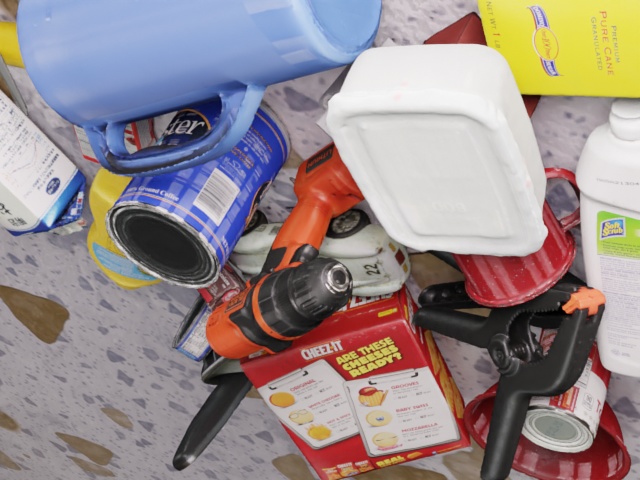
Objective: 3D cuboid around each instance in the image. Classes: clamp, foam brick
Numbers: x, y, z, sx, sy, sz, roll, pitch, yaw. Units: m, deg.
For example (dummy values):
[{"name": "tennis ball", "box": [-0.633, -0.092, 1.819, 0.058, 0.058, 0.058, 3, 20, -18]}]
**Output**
[{"name": "clamp", "box": [0.150, 0.084, 0.862, 0.165, 0.036, 0.210, 62, 144, 25]}, {"name": "foam brick", "box": [0.105, -0.106, 0.733, 0.078, 0.051, 0.053, 41, 146, -19]}, {"name": "clamp", "box": [0.154, 0.043, 0.915, 0.171, 0.039, 0.120, 21, 155, 15]}]

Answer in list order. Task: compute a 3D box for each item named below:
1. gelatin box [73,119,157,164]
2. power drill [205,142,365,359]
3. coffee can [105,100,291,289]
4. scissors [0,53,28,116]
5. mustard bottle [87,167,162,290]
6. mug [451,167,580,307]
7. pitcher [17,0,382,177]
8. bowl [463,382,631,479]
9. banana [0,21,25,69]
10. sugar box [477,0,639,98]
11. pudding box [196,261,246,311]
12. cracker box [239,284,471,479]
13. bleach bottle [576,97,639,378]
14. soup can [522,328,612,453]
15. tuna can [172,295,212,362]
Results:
[{"name": "gelatin box", "box": [-0.188, -0.101, 0.975, 0.073, 0.030, 0.089, 19, 147, 16]}, {"name": "power drill", "box": [-0.005, 0.001, 0.836, 0.057, 0.187, 0.185, 40, 147, -16]}, {"name": "coffee can", "box": [-0.098, -0.045, 0.883, 0.103, 0.140, 0.103, 19, 146, 13]}, {"name": "scissors", "box": [-0.280, -0.201, 0.878, 0.096, 0.016, 0.201, -23, 108, 41]}, {"name": "mustard bottle", "box": [-0.188, 0.000, 1.085, 0.096, 0.058, 0.192, 17, 148, -4]}, {"name": "mug", "box": [0.146, -0.015, 0.806, 0.117, 0.093, 0.081, -26, 120, 16]}, {"name": "pitcher", "box": [-0.082, -0.145, 0.740, 0.243, 0.144, 0.149, -5, 132, 36]}, {"name": "bowl", "box": [0.223, 0.172, 1.024, 0.162, 0.055, 0.162, 19, 146, 13]}, {"name": "banana", "box": [-0.249, -0.151, 0.927, 0.198, 0.037, 0.070, 28, 105, 13]}, {"name": "sugar box", "box": [0.189, -0.131, 0.642, 0.176, 0.048, 0.093, 8, 142, 30]}, {"name": "pudding box", "box": [-0.102, 0.036, 1.027, 0.090, 0.039, 0.113, 51, 176, 21]}, {"name": "cracker box", "box": [0.039, 0.141, 1.050, 0.164, 0.072, 0.213, -17, 132, 14]}, {"name": "bleach bottle", "box": [0.242, 0.000, 0.770, 0.103, 0.068, 0.251, 2, 136, 22]}, {"name": "soup can", "box": [0.212, 0.122, 0.917, 0.068, 0.102, 0.068, 17, 145, 12]}, {"name": "tuna can", "box": [-0.121, 0.085, 1.130, 0.033, 0.086, 0.086, 32, 147, -10]}]
